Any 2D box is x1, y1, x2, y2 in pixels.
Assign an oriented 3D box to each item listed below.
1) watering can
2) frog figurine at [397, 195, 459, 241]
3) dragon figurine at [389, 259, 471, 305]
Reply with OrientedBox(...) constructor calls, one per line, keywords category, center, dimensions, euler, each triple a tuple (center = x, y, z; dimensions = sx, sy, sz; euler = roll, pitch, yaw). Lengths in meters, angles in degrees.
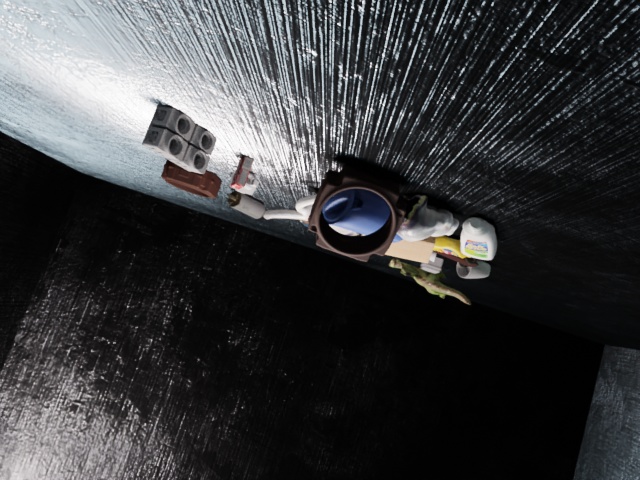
OrientedBox(category="watering can", center=(0.005, -0.081, 1.614), dimensions=(0.345, 0.106, 0.222), euler=(-10, -26, 41))
OrientedBox(category="frog figurine", center=(0.267, -0.037, 1.297), dimensions=(0.158, 0.125, 0.135), euler=(34, -38, -26))
OrientedBox(category="dragon figurine", center=(0.457, 0.175, 2.283), dimensions=(0.242, 0.121, 0.415), euler=(13, 11, -35))
